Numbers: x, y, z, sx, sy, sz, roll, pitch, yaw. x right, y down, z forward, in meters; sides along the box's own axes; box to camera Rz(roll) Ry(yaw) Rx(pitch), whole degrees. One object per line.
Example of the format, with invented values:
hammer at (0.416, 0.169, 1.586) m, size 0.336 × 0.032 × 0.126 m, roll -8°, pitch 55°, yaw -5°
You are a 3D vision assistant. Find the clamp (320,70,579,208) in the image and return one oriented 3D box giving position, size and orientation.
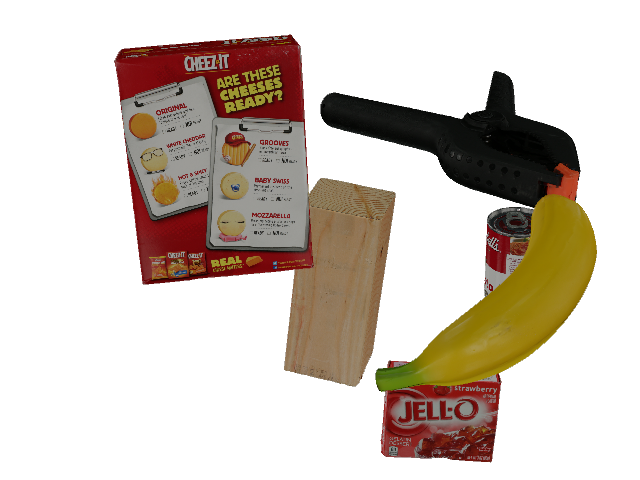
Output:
clamp at (0.102, -0.072, 0.749) m, size 0.164 × 0.036 × 0.210 m, roll -8°, pitch 29°, yaw -16°

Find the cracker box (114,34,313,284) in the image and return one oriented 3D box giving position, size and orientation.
cracker box at (-0.095, -0.075, 0.989) m, size 0.164 × 0.214 × 0.072 m, roll -6°, pitch 20°, yaw -5°

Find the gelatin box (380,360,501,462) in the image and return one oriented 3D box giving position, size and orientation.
gelatin box at (0.094, 0.135, 0.843) m, size 0.089 × 0.073 × 0.030 m, roll 3°, pitch 22°, yaw 2°

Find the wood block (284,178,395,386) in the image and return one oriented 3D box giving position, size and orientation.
wood block at (0.021, 0.047, 1.201) m, size 0.090 × 0.206 × 0.090 m, roll 12°, pitch 24°, yaw 11°

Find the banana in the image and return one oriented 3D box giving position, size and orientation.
banana at (0.107, 0.022, 0.569) m, size 0.070 × 0.037 × 0.197 m, roll 13°, pitch 35°, yaw 35°

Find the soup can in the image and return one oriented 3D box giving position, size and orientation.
soup can at (0.221, 0.022, 1.207) m, size 0.068 × 0.102 × 0.068 m, roll -2°, pitch 29°, yaw 1°
